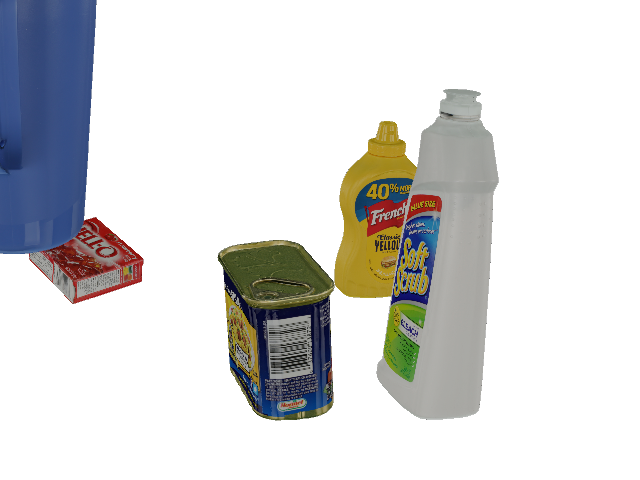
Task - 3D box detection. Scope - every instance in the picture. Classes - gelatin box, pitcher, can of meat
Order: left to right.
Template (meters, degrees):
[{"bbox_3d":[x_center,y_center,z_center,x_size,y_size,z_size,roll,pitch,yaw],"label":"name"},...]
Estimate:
[{"bbox_3d":[-0.240,-0.112,0.823,0.145,0.243,0.148,25,32,35],"label":"pitcher"},{"bbox_3d":[-0.218,0.016,0.988,0.073,0.030,0.089,-18,40,-36],"label":"gelatin box"},{"bbox_3d":[-0.028,0.056,0.681,0.057,0.084,0.102,-8,20,-16],"label":"can of meat"}]

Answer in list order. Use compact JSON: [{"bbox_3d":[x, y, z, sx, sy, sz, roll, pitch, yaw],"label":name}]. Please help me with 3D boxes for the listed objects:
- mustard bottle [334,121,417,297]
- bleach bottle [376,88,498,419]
[{"bbox_3d":[0.068,-0.035,1.167,0.096,0.192,0.058,-3,19,-19],"label":"mustard bottle"},{"bbox_3d":[0.095,0.007,0.835,0.068,0.251,0.103,-2,17,-18],"label":"bleach bottle"}]
